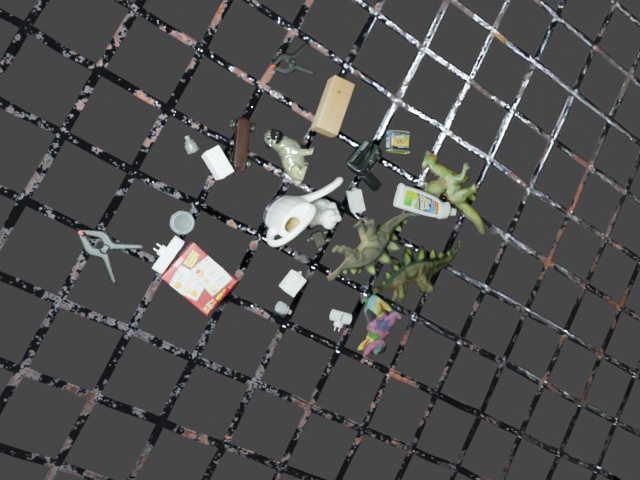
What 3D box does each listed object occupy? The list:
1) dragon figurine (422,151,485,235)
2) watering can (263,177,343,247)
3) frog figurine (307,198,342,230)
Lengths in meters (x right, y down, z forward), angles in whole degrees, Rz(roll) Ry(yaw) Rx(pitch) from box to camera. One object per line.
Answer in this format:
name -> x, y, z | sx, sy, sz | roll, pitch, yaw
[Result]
dragon figurine -> 0.532, -0.182, 2.145 | 0.243, 0.123, 0.408 | -18, 96, 1
watering can -> -0.077, -0.115, 1.869 | 0.350, 0.226, 0.102 | -47, 125, -12
frog figurine -> 0.006, -0.097, 1.924 | 0.138, 0.159, 0.122 | -18, 97, -16
